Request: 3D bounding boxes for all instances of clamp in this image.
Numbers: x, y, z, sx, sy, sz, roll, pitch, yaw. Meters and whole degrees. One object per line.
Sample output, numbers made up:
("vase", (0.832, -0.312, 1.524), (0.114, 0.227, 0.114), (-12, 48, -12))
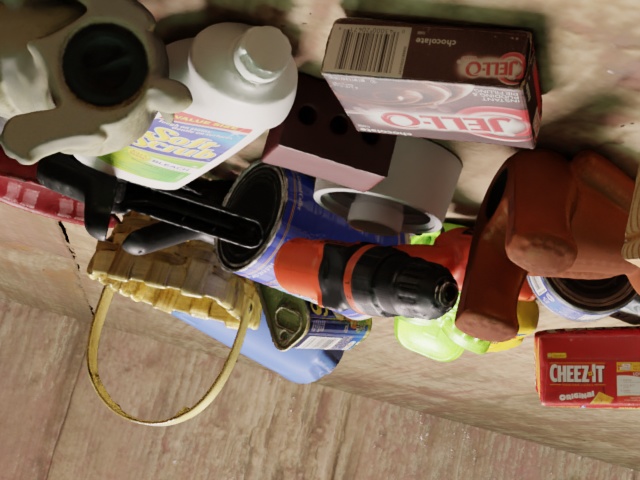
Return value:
("clamp", (-0.167, -0.039, 0.843), (0.210, 0.036, 0.164), (25, -167, 33))
("clamp", (-0.109, -0.034, 0.972), (0.171, 0.120, 0.039), (4, 145, -33))

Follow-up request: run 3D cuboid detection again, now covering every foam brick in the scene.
("foam brick", (0.007, -0.071, 0.716), (0.078, 0.053, 0.051), (16, 168, -10))

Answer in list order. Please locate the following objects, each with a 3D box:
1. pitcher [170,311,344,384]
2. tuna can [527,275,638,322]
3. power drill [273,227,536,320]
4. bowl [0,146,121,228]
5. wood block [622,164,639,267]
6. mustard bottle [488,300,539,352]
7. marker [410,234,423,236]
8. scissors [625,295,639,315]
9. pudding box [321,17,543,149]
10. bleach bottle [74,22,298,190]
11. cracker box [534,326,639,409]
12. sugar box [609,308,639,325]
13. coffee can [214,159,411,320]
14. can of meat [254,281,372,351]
("pitcher", (-0.086, 0.077, 1.332), (0.149, 0.145, 0.242), (-11, 150, 37))
("tuna can", (0.200, 0.017, 0.803), (0.086, 0.086, 0.034), (15, 165, -1))
("power drill", (0.084, 0.024, 0.826), (0.187, 0.057, 0.185), (-1, -172, -38))
("bowl", (-0.269, -0.062, 1.061), (0.162, 0.055, 0.162), (14, 167, 3))
("wood block", (0.285, 0.003, 0.637), (0.205, 0.090, 0.091), (23, 166, -35))
("mustard bottle", (0.187, 0.081, 1.161), (0.096, 0.058, 0.191), (12, 167, 3))
("marker", (0.056, -0.010, 0.998), (0.020, 0.020, 0.121), (23, 165, -32))
("scissors", (0.246, 0.037, 0.836), (0.202, 0.016, 0.096), (24, 152, 46))
("pudding box", (0.067, -0.087, 0.605), (0.114, 0.039, 0.090), (10, 167, 18))
("bleach bottle", (-0.089, -0.093, 0.710), (0.102, 0.068, 0.251), (19, 164, -21))
("cracker box", (0.292, 0.119, 1.032), (0.164, 0.072, 0.213), (-1, 177, 10))
("sugar box", (0.292, 0.039, 0.892), (0.093, 0.048, 0.176), (20, 170, -22))
("coffee can", (-0.006, 0.001, 0.928), (0.140, 0.103, 0.103), (23, 165, -33))
("can of meat", (-0.006, 0.056, 1.018), (0.083, 0.102, 0.058), (7, 142, -39))
